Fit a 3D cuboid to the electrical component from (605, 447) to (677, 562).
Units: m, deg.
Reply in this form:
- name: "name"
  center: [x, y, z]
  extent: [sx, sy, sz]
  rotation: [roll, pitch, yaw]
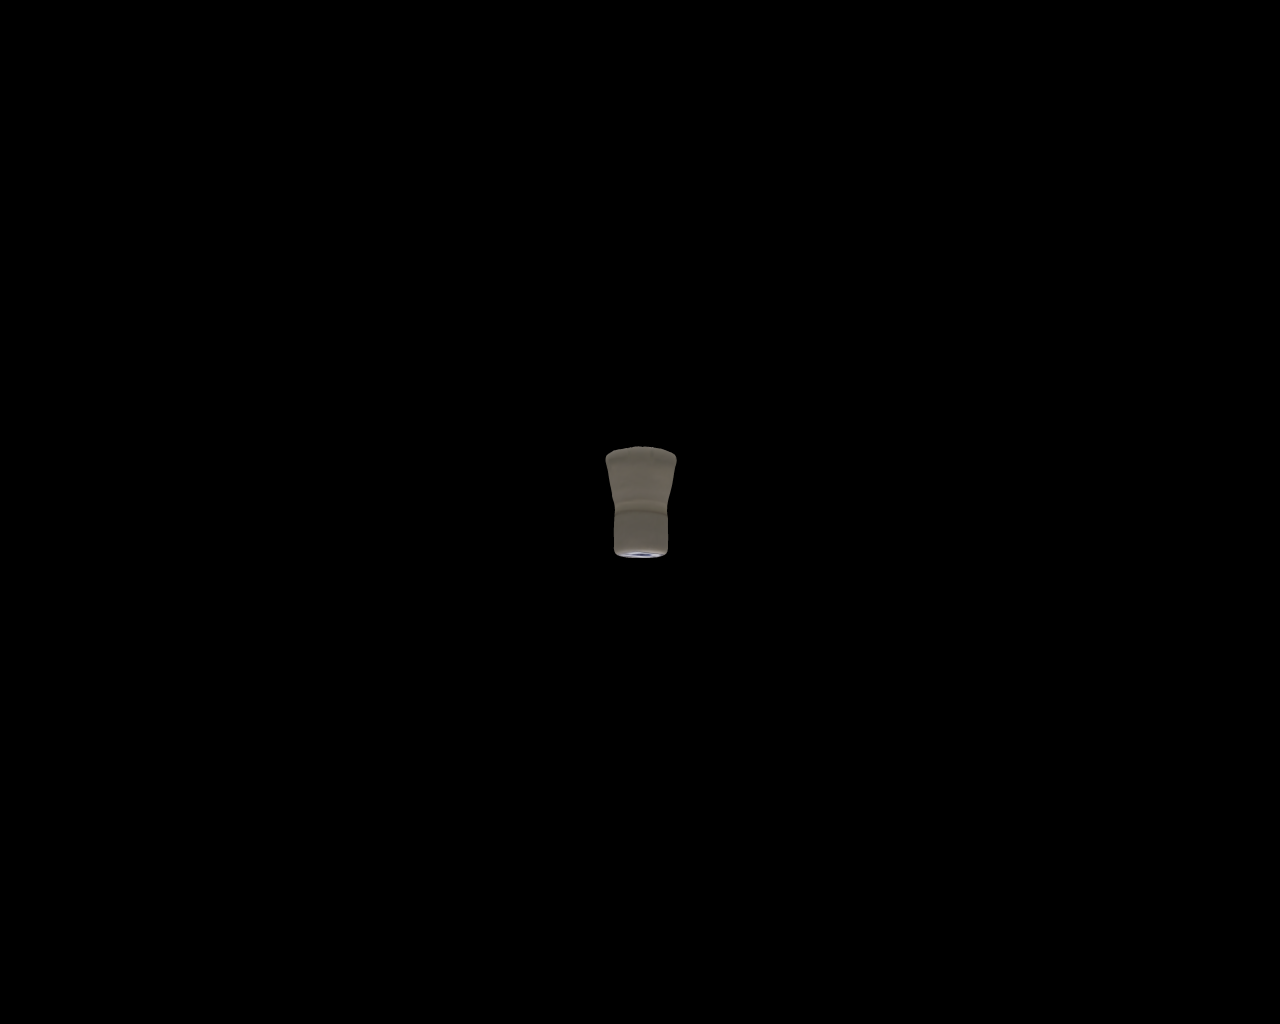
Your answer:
- name: "electrical component"
  center: [0.001, -0.003, 0.650]
  extent: [0.044, 0.065, 0.044]
  rotation: [0, -11, 0]
